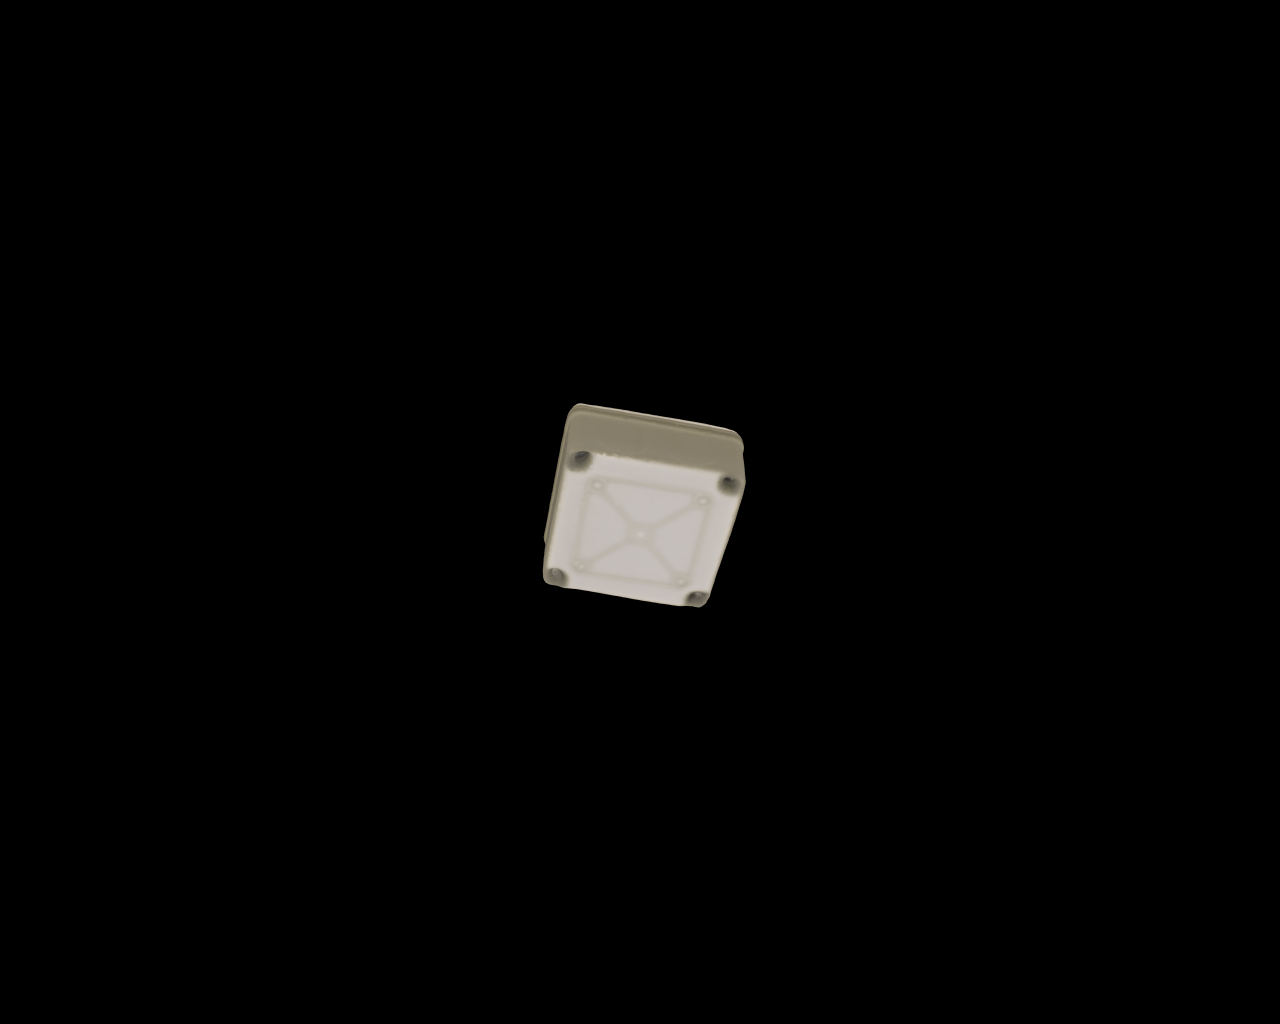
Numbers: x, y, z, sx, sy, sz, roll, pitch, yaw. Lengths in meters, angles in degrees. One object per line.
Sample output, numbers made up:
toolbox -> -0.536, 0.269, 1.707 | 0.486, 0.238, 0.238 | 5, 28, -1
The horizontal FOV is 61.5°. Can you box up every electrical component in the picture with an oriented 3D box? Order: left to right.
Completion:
electrical component -> 0.001, -0.003, 0.650 | 0.109, 0.108, 0.056 | 9, 36, -7
